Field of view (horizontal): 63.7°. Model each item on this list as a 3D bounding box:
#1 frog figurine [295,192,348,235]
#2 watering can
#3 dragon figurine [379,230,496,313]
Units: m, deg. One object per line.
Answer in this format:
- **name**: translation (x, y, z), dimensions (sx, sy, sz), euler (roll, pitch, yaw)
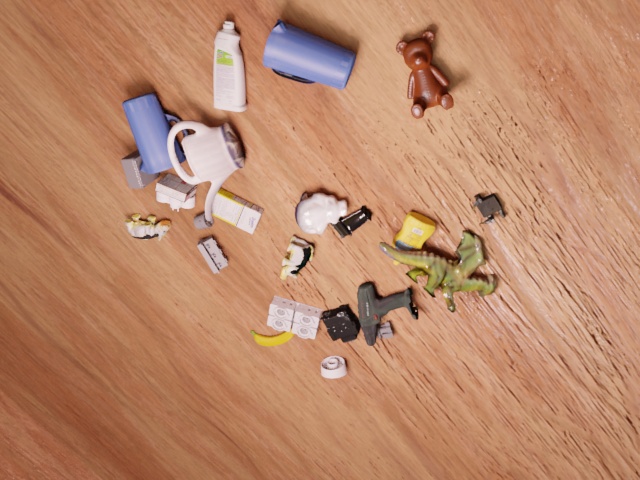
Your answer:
- **frog figurine**: translation (0.005, -0.083, 1.648), dimensions (0.160, 0.123, 0.136), euler (8, 100, 24)
- **watering can**: translation (-0.342, -0.233, 1.647), dimensions (0.224, 0.106, 0.341), euler (-19, 121, 3)
- **dragon figurine**: translation (0.403, 0.069, 1.630), dimensions (0.407, 0.123, 0.242), euler (42, 94, -16)
